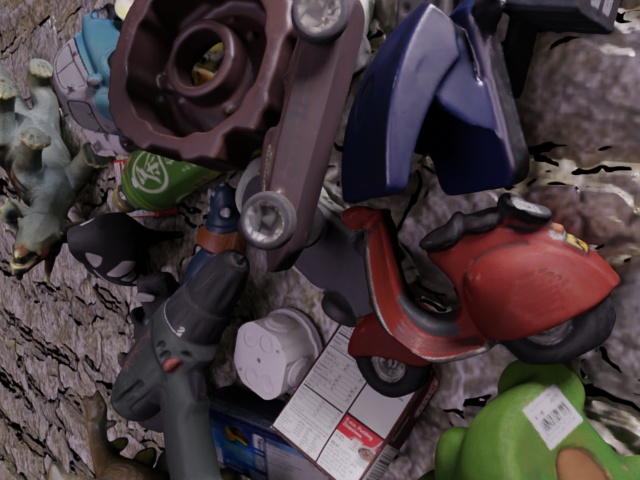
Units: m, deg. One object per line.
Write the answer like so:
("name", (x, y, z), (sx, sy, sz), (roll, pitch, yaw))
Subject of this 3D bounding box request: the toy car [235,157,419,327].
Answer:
("toy car", (-0.001, -0.001, 0.461), (0.202, 0.056, 0.073), (40, 114, 28))

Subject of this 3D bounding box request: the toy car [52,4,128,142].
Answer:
("toy car", (-0.237, -0.175, 0.589), (0.162, 0.103, 0.109), (59, 167, 21))

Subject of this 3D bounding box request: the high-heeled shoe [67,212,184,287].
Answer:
("high-heeled shoe", (-0.273, 0.020, 0.645), (0.249, 0.145, 0.086), (-19, 84, 40))

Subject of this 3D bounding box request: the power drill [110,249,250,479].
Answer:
("power drill", (-0.112, 0.148, 0.489), (0.232, 0.086, 0.207), (-41, 65, 32))

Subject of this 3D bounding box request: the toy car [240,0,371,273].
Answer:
("toy car", (-0.012, -0.077, 0.381), (0.053, 0.089, 0.202), (17, 96, 12))

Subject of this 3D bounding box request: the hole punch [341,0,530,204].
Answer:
("hole punch", (0.057, -0.079, 0.342), (0.142, 0.092, 0.115), (-178, 75, -82))

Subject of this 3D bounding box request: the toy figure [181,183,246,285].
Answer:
("toy figure", (-0.107, 0.014, 0.557), (0.064, 0.058, 0.154), (32, 112, 27))

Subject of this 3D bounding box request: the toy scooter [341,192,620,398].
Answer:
("toy scooter", (0.083, 0.023, 0.351), (0.184, 0.075, 0.135), (-24, 94, 29))

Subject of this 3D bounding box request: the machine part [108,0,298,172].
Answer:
("machine part", (-0.089, -0.141, 0.436), (0.180, 0.056, 0.179), (-3, 81, 23))

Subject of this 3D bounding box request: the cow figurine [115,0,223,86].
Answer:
("cow figurine", (-0.132, -0.217, 0.537), (0.098, 0.068, 0.167), (-49, 66, 29))

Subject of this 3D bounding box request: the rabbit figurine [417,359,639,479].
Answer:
("rabbit figurine", (0.109, 0.184, 0.347), (0.121, 0.159, 0.170), (46, 140, 15))

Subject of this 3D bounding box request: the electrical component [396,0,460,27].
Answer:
("electrical component", (0.078, -0.171, 0.385), (0.094, 0.021, 0.063), (13, 106, 39))

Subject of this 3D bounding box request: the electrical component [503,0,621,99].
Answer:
("electrical component", (0.136, -0.139, 0.304), (0.048, 0.075, 0.119), (22, 107, 38))

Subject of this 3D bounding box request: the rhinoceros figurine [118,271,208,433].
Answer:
("rhinoceros figurine", (-0.178, 0.133, 0.627), (0.112, 0.073, 0.190), (-16, 87, 43))

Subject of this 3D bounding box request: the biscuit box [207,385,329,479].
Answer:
("biscuit box", (-0.047, 0.197, 0.528), (0.203, 0.063, 0.059), (3, 101, 42))

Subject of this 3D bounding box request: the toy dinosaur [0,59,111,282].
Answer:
("toy dinosaur", (-0.416, -0.124, 0.776), (0.192, 0.131, 0.405), (-52, 58, 34))

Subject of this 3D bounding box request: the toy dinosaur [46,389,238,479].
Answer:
("toy dinosaur", (-0.151, 0.336, 0.546), (0.472, 0.198, 0.105), (50, 136, 36))
